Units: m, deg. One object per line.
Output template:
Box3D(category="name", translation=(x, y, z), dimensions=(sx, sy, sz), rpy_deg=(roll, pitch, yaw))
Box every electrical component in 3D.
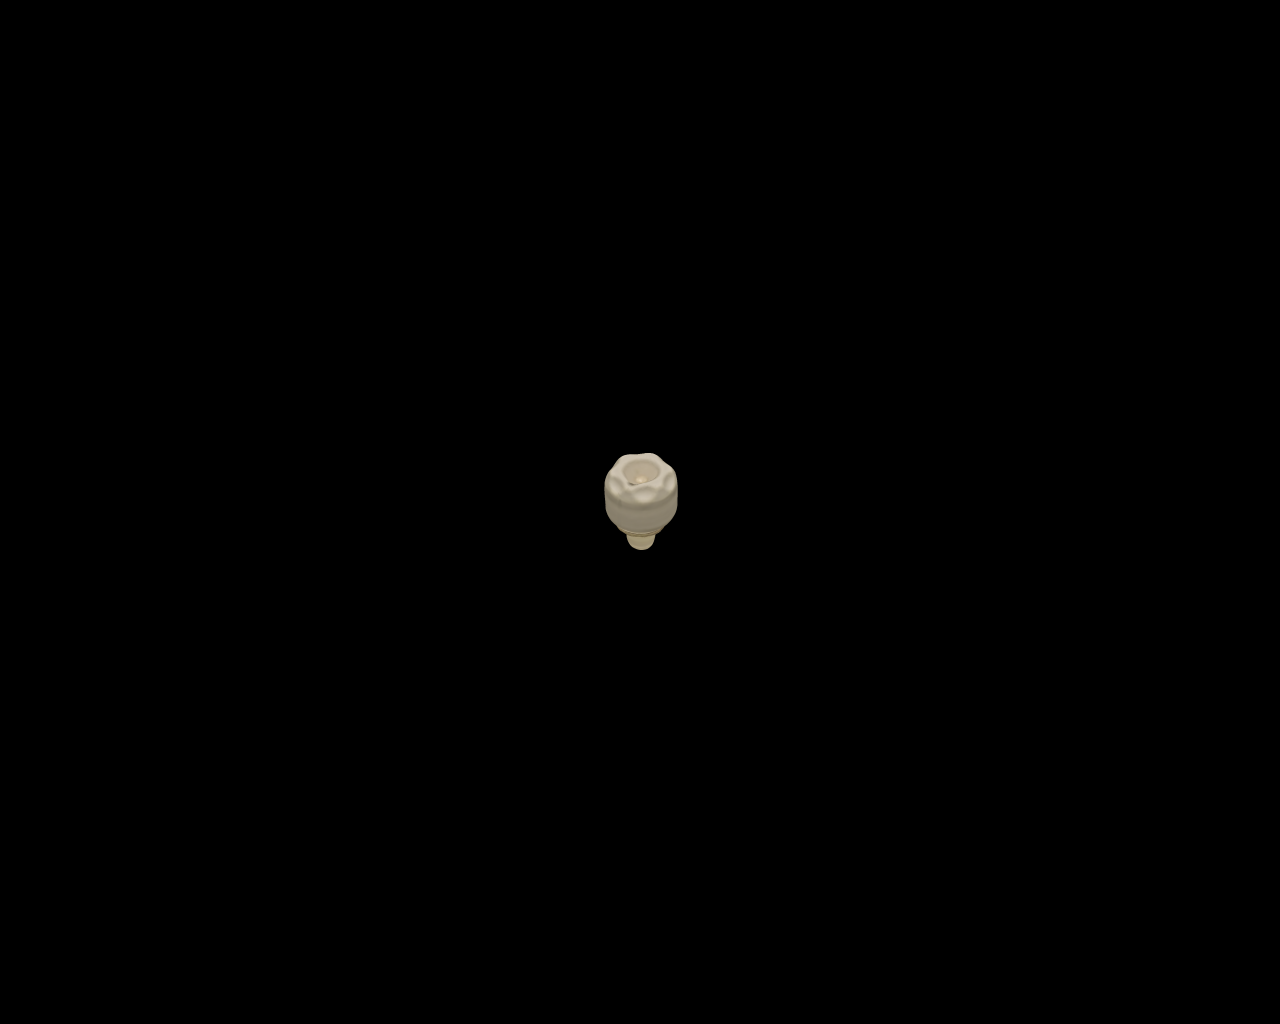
Box3D(category="electrical component", translation=(0.001, -0.003, 0.650), dimensions=(0.043, 0.062, 0.043), rpy_deg=(0, 42, 0))
